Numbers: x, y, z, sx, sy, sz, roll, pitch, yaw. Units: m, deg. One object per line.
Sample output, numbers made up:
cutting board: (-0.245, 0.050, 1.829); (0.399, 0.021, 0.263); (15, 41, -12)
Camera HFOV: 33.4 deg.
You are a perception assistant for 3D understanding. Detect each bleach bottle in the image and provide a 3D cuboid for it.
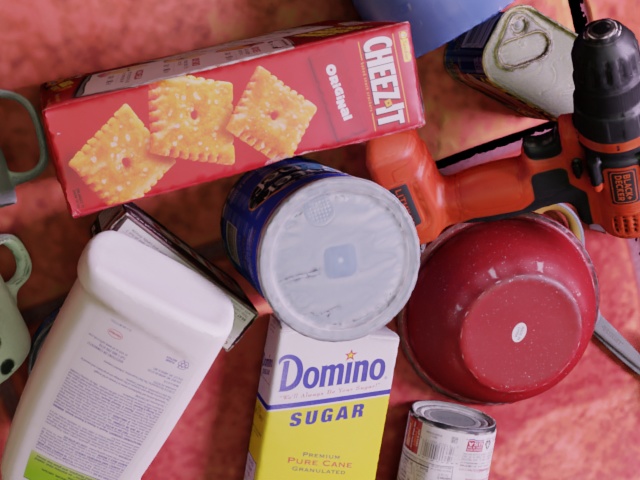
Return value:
bleach bottle: (-0.155, 0.121, 0.673); (0.102, 0.068, 0.251); (29, 111, -12)

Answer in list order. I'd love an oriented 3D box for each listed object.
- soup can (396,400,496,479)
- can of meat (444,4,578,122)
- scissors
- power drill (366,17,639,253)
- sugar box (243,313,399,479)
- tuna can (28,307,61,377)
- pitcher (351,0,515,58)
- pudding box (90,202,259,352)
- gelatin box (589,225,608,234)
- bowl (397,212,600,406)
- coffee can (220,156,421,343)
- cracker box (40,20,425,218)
soup can: (0.092, 0.180, 0.807); (0.068, 0.068, 0.102); (8, 98, -16)
can of meat: (0.147, -0.123, 0.758); (0.102, 0.084, 0.057); (26, 93, -18)
scissors: (0.213, 0.038, 0.839); (0.201, 0.016, 0.096); (26, 97, -17)
power drill: (0.129, -0.060, 0.711); (0.188, 0.057, 0.184); (-6, 139, 19)
sugar box: (-0.003, 0.147, 0.788); (0.093, 0.048, 0.176); (7, 99, -15)
tuna can: (-0.159, 0.085, 0.742); (0.086, 0.034, 0.086); (-3, 101, -14)
pitcher: (0.050, -0.249, 0.684); (0.149, 0.145, 0.243); (-33, 103, -6)
pudding box: (-0.099, 0.020, 0.717); (0.113, 0.090, 0.039); (37, 90, -18)
gelatin box: (0.250, -0.051, 0.826); (0.073, 0.030, 0.089); (-2, 101, -15)
bowl: (0.141, 0.061, 0.793); (0.162, 0.055, 0.162); (-2, 107, -8)
coffee can: (-0.005, 0.001, 0.711); (0.102, 0.140, 0.103); (-3, 100, -14)
cracker box: (-0.063, -0.083, 0.670); (0.213, 0.164, 0.072); (-15, 106, -12)
